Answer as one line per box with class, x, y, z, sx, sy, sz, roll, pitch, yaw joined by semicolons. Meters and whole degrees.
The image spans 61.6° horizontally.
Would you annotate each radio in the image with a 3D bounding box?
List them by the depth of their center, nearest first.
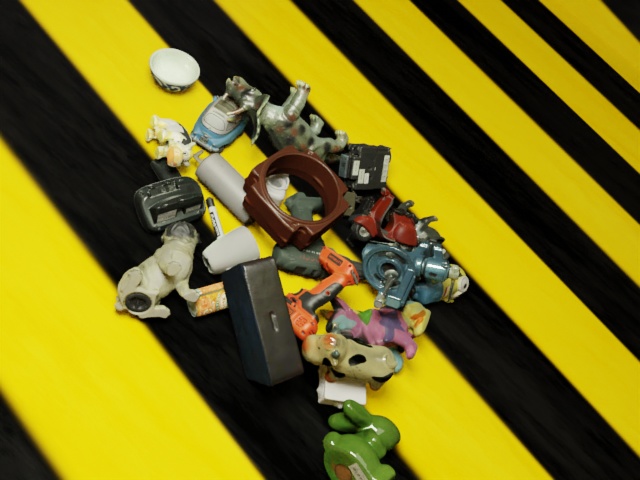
radio;-0.114;0.154;1.024;0.073;0.131;0.229;-12;86;-30

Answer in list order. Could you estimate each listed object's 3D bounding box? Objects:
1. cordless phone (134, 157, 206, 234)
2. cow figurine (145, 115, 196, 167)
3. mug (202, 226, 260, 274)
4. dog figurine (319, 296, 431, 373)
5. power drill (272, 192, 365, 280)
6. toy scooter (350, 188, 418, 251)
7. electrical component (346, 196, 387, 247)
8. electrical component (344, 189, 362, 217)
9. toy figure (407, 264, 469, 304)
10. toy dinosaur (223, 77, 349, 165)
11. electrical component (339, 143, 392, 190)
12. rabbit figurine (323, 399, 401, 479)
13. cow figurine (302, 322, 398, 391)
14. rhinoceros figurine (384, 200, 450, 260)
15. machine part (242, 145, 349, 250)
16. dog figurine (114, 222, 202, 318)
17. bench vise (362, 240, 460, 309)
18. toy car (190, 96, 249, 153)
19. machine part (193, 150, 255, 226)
cordless phone;-0.346;-0.112;1.168;0.146;0.088;0.184;-23;60;-33
cow figurine;-0.324;-0.214;1.213;0.098;0.068;0.167;2;37;-40
mug;-0.187;0.038;1.138;0.107;0.080;0.109;-25;77;-23
dog figurine;0.112;0.175;1.165;0.219;0.108;0.191;31;53;0
power drill;-0.003;-0.004;1.249;0.232;0.086;0.207;4;66;-23
toy scooter;0.166;-0.046;1.270;0.184;0.075;0.135;17;95;-27
electrical component;0.108;-0.041;1.314;0.074;0.048;0.119;48;57;-26
electrical component;0.060;-0.096;1.350;0.102;0.045;0.078;1;88;-20
toy figure;0.278;0.105;1.297;0.180;0.082;0.089;-7;63;-24
toy dinosaur;-0.057;-0.247;1.311;0.192;0.131;0.404;-52;126;-6
electrical component;0.113;-0.189;1.379;0.134;0.114;0.058;-2;17;-33
rabbit figurine;0.081;0.391;1.031;0.159;0.121;0.170;47;35;17
cow figurine;0.057;0.225;1.030;0.195;0.127;0.085;17;52;-17
rhinoceros figurine;0.252;-0.015;1.364;0.190;0.073;0.112;41;51;5
machine part;-0.051;-0.096;1.178;0.201;0.087;0.201;46;54;7
dog figurine;-0.322;0.052;1.071;0.172;0.121;0.191;-14;34;-5
bench vise;0.181;0.080;1.152;0.224;0.128;0.240;23;34;12
toy car;-0.241;-0.293;1.301;0.109;0.103;0.162;34;51;0
machine part;-0.200;-0.115;1.223;0.243;0.079;0.079;44;53;6
